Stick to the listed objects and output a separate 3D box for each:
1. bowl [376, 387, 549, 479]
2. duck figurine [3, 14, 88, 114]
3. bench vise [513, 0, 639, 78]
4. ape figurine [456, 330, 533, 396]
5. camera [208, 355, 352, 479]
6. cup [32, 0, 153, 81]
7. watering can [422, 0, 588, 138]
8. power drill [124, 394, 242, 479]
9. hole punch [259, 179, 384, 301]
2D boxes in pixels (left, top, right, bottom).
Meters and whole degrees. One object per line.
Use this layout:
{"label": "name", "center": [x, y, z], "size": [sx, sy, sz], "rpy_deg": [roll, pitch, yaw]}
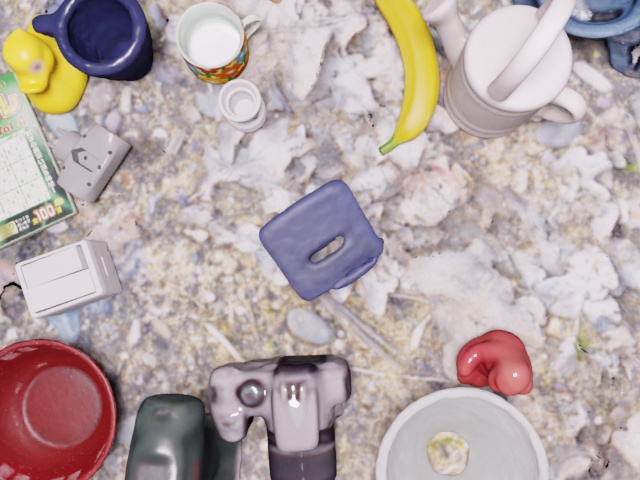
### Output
{"label": "bowl", "center": [0.138, 0.227, 0.582], "size": [0.167, 0.075, 0.167], "rpy_deg": [0, 87, 2]}
{"label": "duck figurine", "center": [-0.300, -0.195, 0.609], "size": [0.077, 0.086, 0.105], "rpy_deg": [-3, 87, 2]}
{"label": "bench vise", "center": [0.303, -0.245, 0.526], "size": [0.207, 0.220, 0.121], "rpy_deg": [8, 88, 2]}
{"label": "ape figurine", "center": [0.183, 0.130, 0.576], "size": [0.078, 0.092, 0.076], "rpy_deg": [40, 89, 3]}
{"label": "camera", "center": [-0.037, 0.190, 0.576], "size": [0.143, 0.101, 0.137], "rpy_deg": [-4, 87, 2]}
{"label": "cup", "center": [-0.227, -0.206, 0.603], "size": [0.117, 0.095, 0.092], "rpy_deg": [6, 87, 2]}
{"label": "watering can", "center": [0.175, -0.169, 0.539], "size": [0.173, 0.194, 0.101], "rpy_deg": [13, 88, 3]}
{"label": "power drill", "center": [-0.127, 0.249, 0.522], "size": [0.075, 0.208, 0.230], "rpy_deg": [1, 87, 2]}
{"label": "hole punch", "center": [0.005, 0.002, 0.588], "size": [0.108, 0.091, 0.101], "rpy_deg": [-34, 87, 0]}
